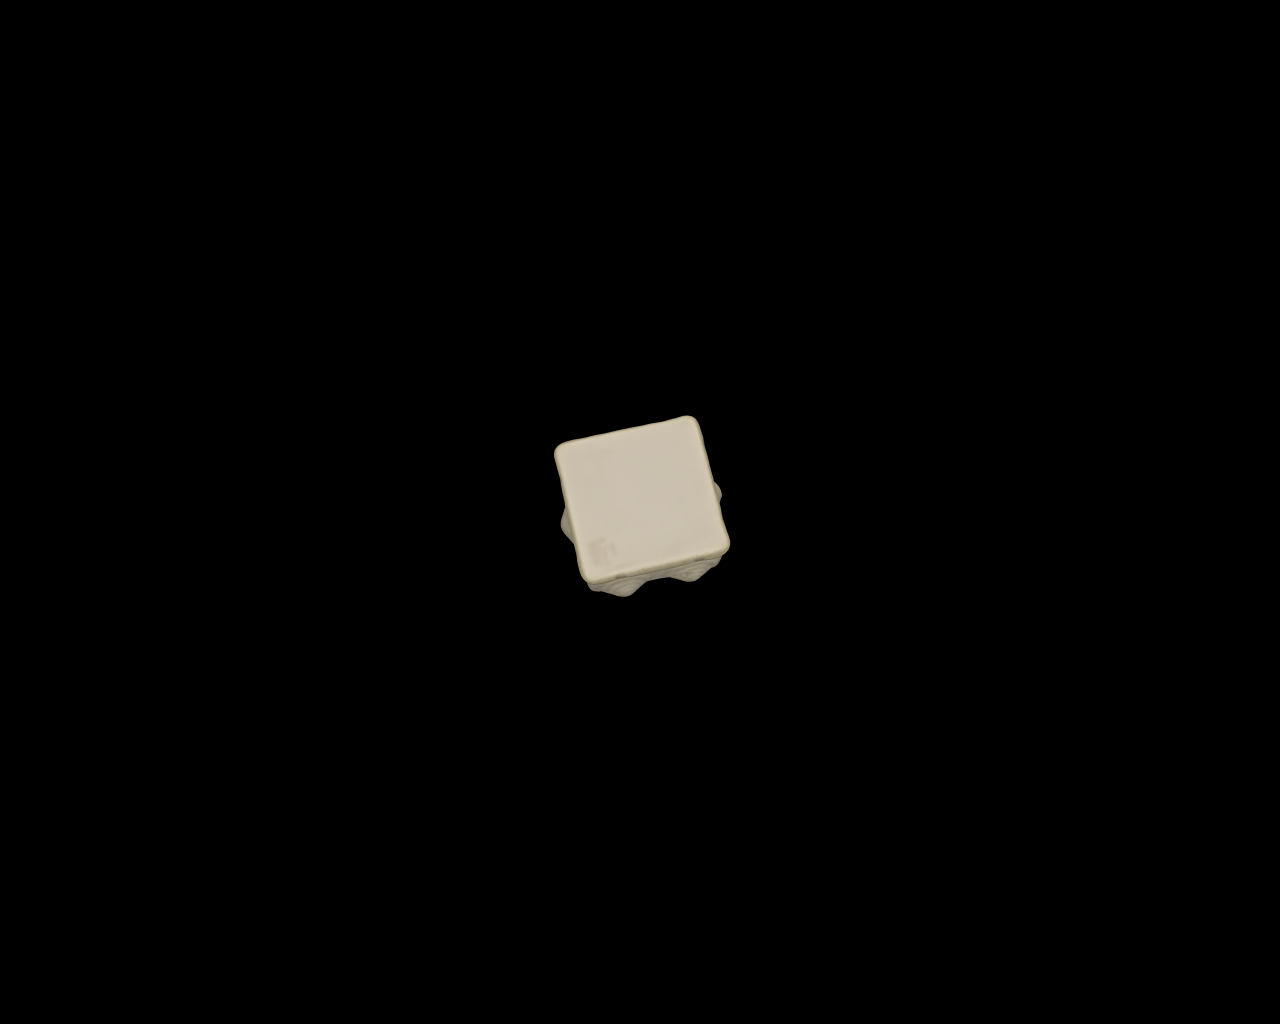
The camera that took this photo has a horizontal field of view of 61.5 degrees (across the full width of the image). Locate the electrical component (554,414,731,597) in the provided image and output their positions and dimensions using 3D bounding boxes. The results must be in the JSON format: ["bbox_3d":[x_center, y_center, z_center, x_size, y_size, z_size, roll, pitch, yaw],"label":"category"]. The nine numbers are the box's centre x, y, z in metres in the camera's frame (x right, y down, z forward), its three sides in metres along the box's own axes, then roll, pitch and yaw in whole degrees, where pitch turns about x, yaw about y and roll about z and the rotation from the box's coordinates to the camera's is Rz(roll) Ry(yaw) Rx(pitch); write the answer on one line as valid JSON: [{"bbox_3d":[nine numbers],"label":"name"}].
[{"bbox_3d":[0.001,-0.003,0.650,0.100,0.100,0.048,-13,-15,-4],"label":"electrical component"}]
